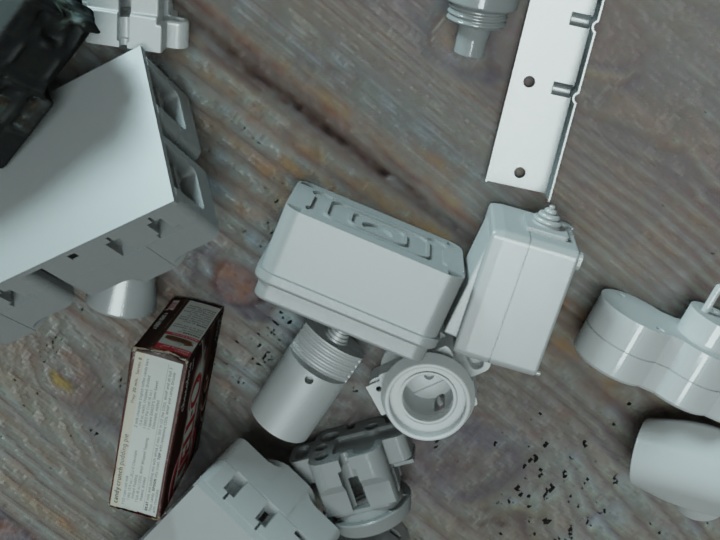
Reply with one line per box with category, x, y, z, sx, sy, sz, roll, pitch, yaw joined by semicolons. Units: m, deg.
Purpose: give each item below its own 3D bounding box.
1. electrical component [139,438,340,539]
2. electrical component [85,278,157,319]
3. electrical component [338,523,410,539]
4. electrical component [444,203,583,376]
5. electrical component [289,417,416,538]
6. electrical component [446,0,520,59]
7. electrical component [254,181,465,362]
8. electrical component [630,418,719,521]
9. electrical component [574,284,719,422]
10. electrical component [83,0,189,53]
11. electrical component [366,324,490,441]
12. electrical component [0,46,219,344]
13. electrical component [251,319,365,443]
electrical component;-0.093;0.187;0.699;0.089;0.061;0.150;44;126;1
electrical component;-0.145;-0.003;0.669;0.045;0.045;0.055;14;110;0
electrical component;0.006;0.198;0.726;0.055;0.047;0.055;2;110;5
electrical component;0.090;0.003;0.641;0.061;0.061;0.096;16;110;-1
electrical component;0.001;0.136;0.699;0.078;0.058;0.057;-16;104;10
electrical component;0.067;-0.150;0.599;0.048;0.048;0.062;11;117;1
electrical component;0.000;0.000;0.640;0.113;0.078;0.057;23;107;-3
electrical component;0.216;0.133;0.681;0.077;0.043;0.079;12;148;27
electrical component;0.208;0.044;0.650;0.138;0.052;0.073;24;110;-4
electrical component;-0.129;-0.158;0.613;0.066;0.048;0.055;9;118;2
electrical component;0.043;0.070;0.672;0.078;0.057;0.058;-25;106;13
electrical component;-0.181;-0.034;0.623;0.186;0.060;0.105;-23;62;13
electrical component;-0.031;0.065;0.684;0.043;0.043;0.081;32;109;-6
